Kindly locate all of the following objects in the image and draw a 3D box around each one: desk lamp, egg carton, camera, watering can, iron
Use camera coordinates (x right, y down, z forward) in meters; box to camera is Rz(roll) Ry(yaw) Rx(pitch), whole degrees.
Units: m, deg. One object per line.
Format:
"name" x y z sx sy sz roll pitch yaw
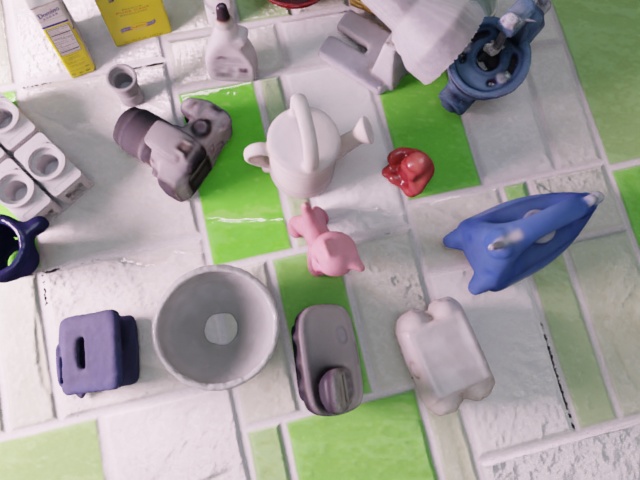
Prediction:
"desk lamp" 0.108 -0.297 0.823 0.203 0.213 0.118 32 77 3
"egg carton" 0.172 0.162 0.801 0.107 0.069 0.150 -22 80 -8
"camera" -0.217 -0.151 0.824 0.137 0.101 0.143 30 77 3
"watering can" -0.015 -0.136 0.788 0.173 0.194 0.101 -31 81 -10
"iron" 0.315 -0.022 0.815 0.258 0.141 0.118 -26 80 -9

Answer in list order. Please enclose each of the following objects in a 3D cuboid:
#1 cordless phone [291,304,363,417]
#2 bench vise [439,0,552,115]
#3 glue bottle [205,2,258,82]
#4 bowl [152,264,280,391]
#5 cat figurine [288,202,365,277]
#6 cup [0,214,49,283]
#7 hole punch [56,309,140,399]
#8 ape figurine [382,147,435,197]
"cordless phone" 0.014 0.152 0.732 0.094 0.185 0.147 -11 78 -6
"bench vise" 0.264 -0.304 0.832 0.121 0.219 0.207 25 77 2
"glue bottle" -0.131 -0.284 0.823 0.078 0.173 0.037 3 77 -3
"bowl" -0.137 0.120 0.784 0.167 0.074 0.167 1 78 -4
"cat figurine" 0.007 0.003 0.798 0.067 0.117 0.128 -29 81 -9
"cup" -0.411 0.011 0.777 0.118 0.095 0.091 -35 82 -10
"hole punch" -0.299 0.152 0.757 0.101 0.091 0.108 -7 78 -6
"ape figurine" 0.137 -0.106 0.845 0.076 0.092 0.078 -8 78 -6
